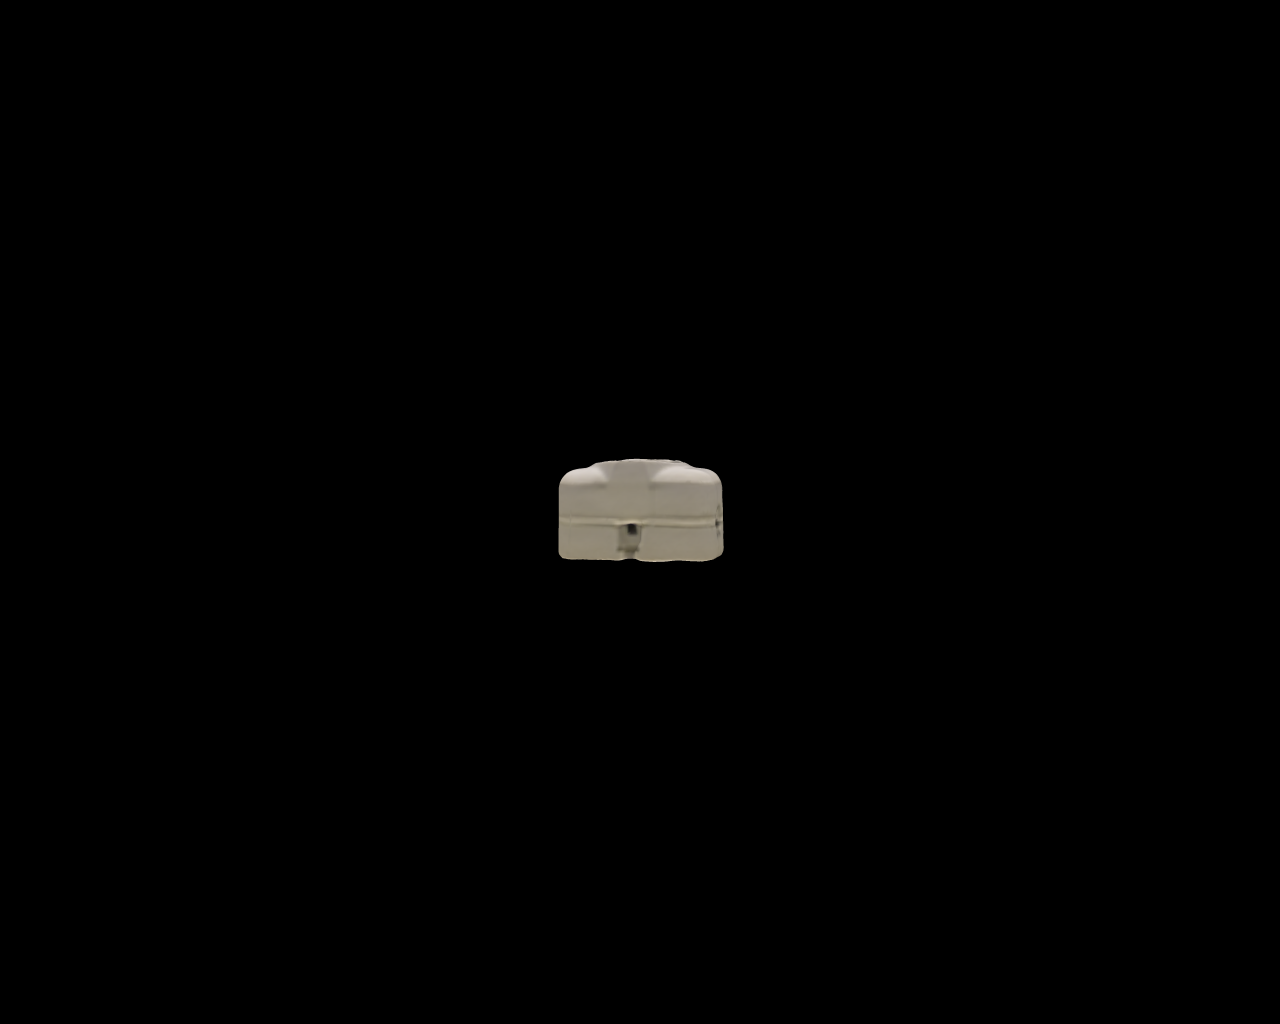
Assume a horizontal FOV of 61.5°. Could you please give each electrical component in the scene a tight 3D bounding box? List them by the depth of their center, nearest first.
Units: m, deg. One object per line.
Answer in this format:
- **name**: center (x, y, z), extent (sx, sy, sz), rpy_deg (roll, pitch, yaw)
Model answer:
- **electrical component**: center (0.001, -0.003, 0.650), extent (0.095, 0.059, 0.054), rpy_deg (1, 4, 15)
